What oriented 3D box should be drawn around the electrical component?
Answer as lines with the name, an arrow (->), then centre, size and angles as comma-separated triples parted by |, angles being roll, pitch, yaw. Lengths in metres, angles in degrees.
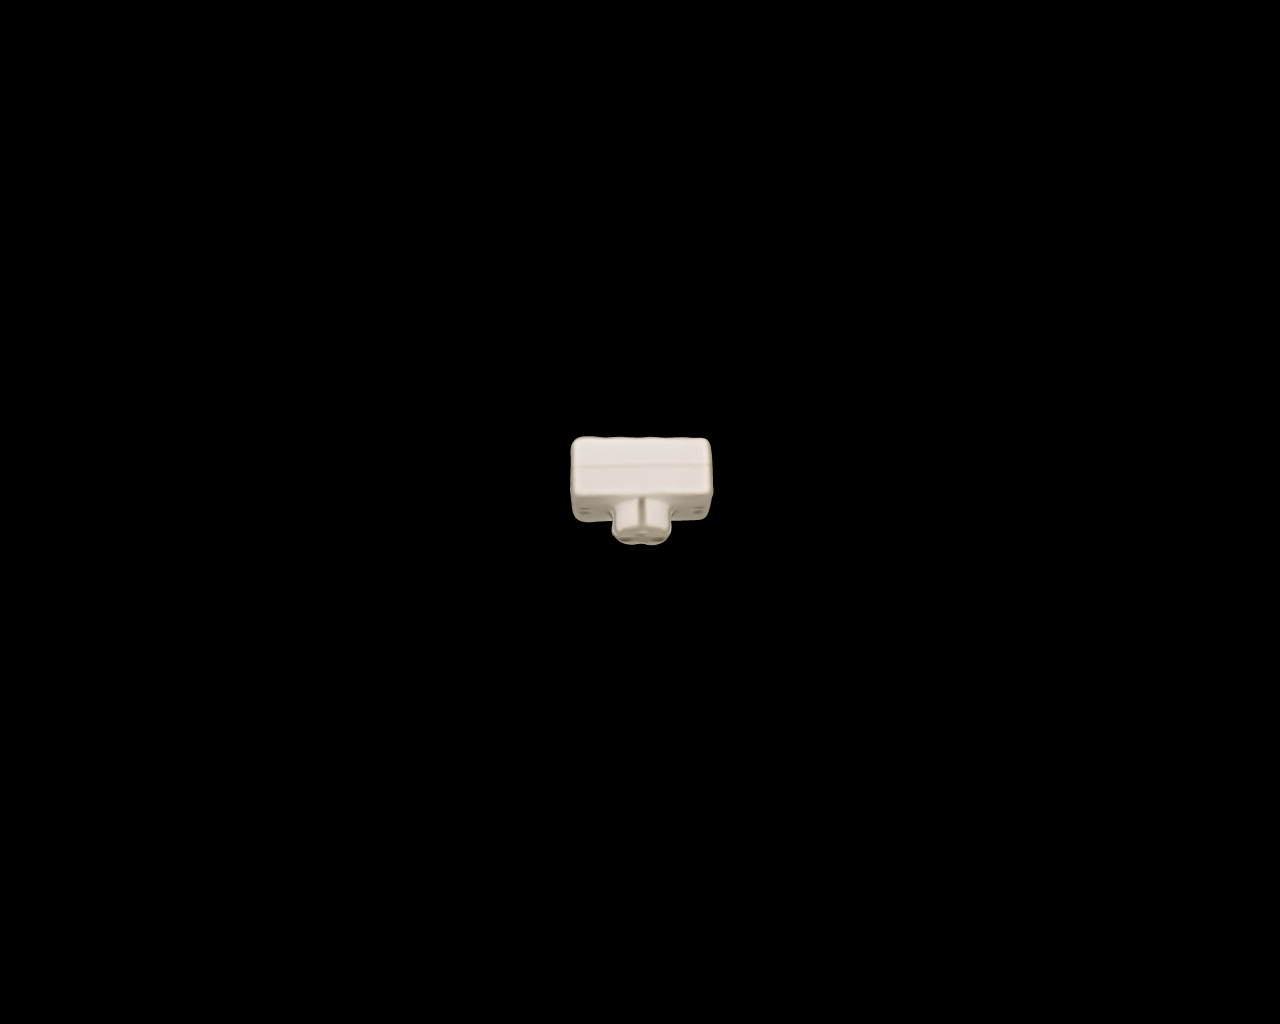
electrical component -> 0.001, -0.003, 0.650 | 0.083, 0.076, 0.047 | 0, -21, 0
